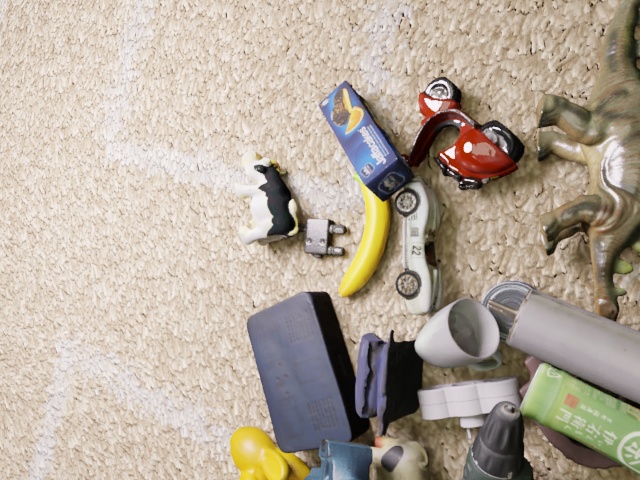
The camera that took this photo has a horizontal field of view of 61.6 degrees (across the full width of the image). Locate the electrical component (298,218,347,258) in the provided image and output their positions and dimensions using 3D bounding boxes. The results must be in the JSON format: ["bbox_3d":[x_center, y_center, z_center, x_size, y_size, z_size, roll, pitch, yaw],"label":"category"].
[{"bbox_3d":[-0.002,-0.003,0.872,0.094,0.021,0.063,4,88,25],"label":"electrical component"}]

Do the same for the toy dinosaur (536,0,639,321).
[{"bbox_3d":[0.375,-0.128,0.670,0.199,0.105,0.471,1,81,18],"label":"toy dinosaur"}]

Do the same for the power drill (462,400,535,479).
[{"bbox_3d":[0.274,0.308,0.642,0.207,0.086,0.231,18,126,11],"label":"power drill"}]

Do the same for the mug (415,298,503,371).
[{"bbox_3d":[0.188,0.139,0.733,0.109,0.107,0.081,34,58,-8],"label":"mug"}]

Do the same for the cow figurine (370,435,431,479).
[{"bbox_3d":[0.131,0.371,0.732,0.127,0.085,0.195,-21,75,43],"label":"cow figurine"}]

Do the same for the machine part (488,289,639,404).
[{"bbox_3d":[0.312,0.123,0.622,0.243,0.079,0.079,22,95,24],"label":"machine part"}]

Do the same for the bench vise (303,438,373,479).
[{"bbox_3d":[0.017,0.387,0.688,0.223,0.129,0.240,-36,42,57],"label":"bench vise"}]

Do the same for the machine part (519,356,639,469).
[{"bbox_3d":[0.347,0.190,0.675,0.180,0.056,0.179,-2,86,25],"label":"machine part"}]

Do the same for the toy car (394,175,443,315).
[{"bbox_3d":[0.145,0.007,0.775,0.056,0.073,0.201,-2,85,28],"label":"toy car"}]

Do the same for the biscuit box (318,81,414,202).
[{"bbox_3d":[0.066,-0.150,0.796,0.063,0.059,0.203,-39,50,17],"label":"biscuit box"}]

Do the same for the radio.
[{"bbox_3d":[-0.023,0.205,0.837,0.131,0.073,0.229,-23,75,22],"label":"radio"}]

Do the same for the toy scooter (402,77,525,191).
[{"bbox_3d":[0.188,-0.133,0.768,0.135,0.075,0.184,-48,66,14],"label":"toy scooter"}]

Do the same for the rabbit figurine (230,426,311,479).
[{"bbox_3d":[-0.101,0.376,0.837,0.162,0.121,0.173,-25,56,27],"label":"rabbit figurine"}]

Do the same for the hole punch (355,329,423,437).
[{"bbox_3d":[0.084,0.192,0.769,0.092,0.115,0.142,6,88,33],"label":"hole punch"}]

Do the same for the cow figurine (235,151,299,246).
[{"bbox_3d":[-0.085,-0.078,0.889,0.098,0.068,0.167,-14,74,27],"label":"cow figurine"}]
